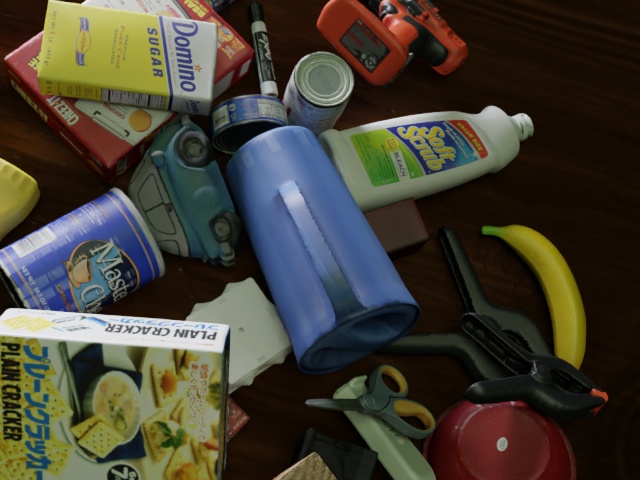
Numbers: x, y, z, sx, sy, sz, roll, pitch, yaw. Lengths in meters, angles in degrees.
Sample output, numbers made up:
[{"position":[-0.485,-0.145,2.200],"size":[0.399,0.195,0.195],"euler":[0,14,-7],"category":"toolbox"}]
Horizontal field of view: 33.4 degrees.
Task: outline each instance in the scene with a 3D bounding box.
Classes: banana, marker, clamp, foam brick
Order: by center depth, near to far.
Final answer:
[{"position":[0.217,0.136,1.113],"size":[0.171,0.039,0.120],"euler":[18,44,-21],"category":"clamp"},{"position":[0.165,0.107,1.161],"size":[0.210,0.036,0.164],"euler":[41,73,3],"category":"clamp"},{"position":[0.071,-0.005,1.170],"size":[0.078,0.053,0.051],"euler":[-18,77,-18],"category":"foam brick"},{"position":[0.255,0.058,1.198],"size":[0.069,0.037,0.198],"euler":[-28,77,4],"category":"banana"},{"position":[-0.067,-0.220,1.229],"size":[0.020,0.020,0.121],"euler":[-6,73,-14],"category":"marker"}]

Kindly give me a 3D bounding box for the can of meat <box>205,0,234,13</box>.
[{"position":[-0.129,-0.315,1.228],"size":[0.083,0.057,0.102],"euler":[-41,83,-18],"category":"can of meat"}]

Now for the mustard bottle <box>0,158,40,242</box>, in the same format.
[{"position":[-0.372,0.002,1.073],"size":[0.096,0.058,0.191],"euler":[28,69,2],"category":"mustard bottle"}]

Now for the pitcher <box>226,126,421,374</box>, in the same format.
[{"position":[-0.007,0.001,1.087],"size":[0.144,0.149,0.243],"euler":[-5,58,-40],"category":"pitcher"}]

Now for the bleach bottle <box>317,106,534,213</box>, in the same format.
[{"position":[0.126,-0.105,1.209],"size":[0.250,0.068,0.102],"euler":[-18,77,-19],"category":"bleach bottle"}]

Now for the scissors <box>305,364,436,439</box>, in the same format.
[{"position":[0.044,0.151,1.070],"size":[0.201,0.016,0.096],"euler":[26,30,-40],"category":"scissors"}]

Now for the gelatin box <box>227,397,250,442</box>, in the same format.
[{"position":[-0.128,0.187,1.077],"size":[0.073,0.030,0.089],"euler":[44,69,5],"category":"gelatin box"}]

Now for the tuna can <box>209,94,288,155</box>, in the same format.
[{"position":[-0.077,-0.125,1.160],"size":[0.086,0.086,0.034],"euler":[-5,72,-13],"category":"tuna can"}]

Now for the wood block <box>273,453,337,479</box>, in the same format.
[{"position":[-0.030,0.268,0.977],"size":[0.090,0.206,0.091],"euler":[-36,82,-20],"category":"wood block"}]

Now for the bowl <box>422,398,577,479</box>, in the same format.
[{"position":[0.185,0.221,1.093],"size":[0.162,0.055,0.162],"euler":[-1,57,1],"category":"bowl"}]

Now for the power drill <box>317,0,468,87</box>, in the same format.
[{"position":[0.071,-0.250,1.200],"size":[0.184,0.057,0.187],"euler":[45,33,6],"category":"power drill"}]

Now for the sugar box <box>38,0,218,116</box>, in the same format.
[{"position":[-0.196,-0.188,1.101],"size":[0.176,0.048,0.093],"euler":[5,72,-7],"category":"sugar box"}]

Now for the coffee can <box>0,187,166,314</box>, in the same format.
[{"position":[-0.241,0.025,1.069],"size":[0.140,0.103,0.103],"euler":[-31,81,-19],"category":"coffee can"}]

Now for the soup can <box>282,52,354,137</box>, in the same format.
[{"position":[-0.005,-0.155,1.176],"size":[0.068,0.102,0.068],"euler":[3,71,-10],"category":"soup can"}]

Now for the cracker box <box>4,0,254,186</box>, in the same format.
[{"position":[-0.205,-0.188,1.163],"size":[0.164,0.072,0.213],"euler":[45,70,6],"category":"cracker box"}]
